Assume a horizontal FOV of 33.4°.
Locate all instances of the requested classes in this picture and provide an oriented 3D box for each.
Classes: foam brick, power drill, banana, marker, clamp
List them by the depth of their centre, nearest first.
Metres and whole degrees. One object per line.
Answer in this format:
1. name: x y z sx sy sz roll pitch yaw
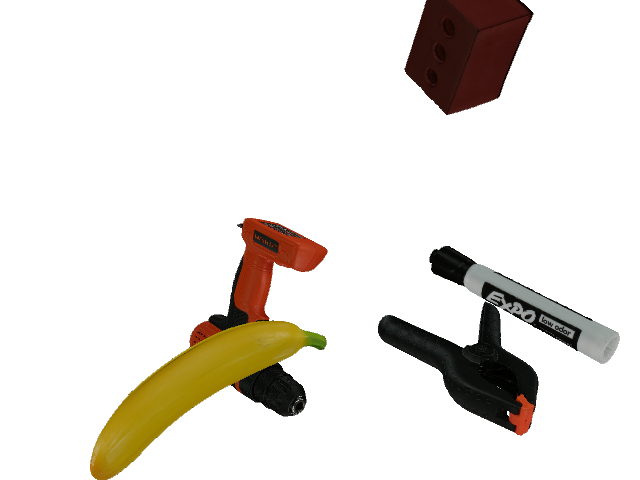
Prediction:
1. marker: 0.111 0.033 0.601 0.121 0.020 0.020 29 18 35
2. foam brick: 0.100 -0.135 0.730 0.051 0.053 0.078 -23 -32 -29
3. banana: -0.089 0.108 0.763 0.198 0.069 0.037 -29 39 -2
4. clamp: 0.141 0.104 0.926 0.120 0.039 0.172 -17 37 -26
5. power drill: -0.059 0.081 1.184 0.185 0.188 0.057 28 11 41
